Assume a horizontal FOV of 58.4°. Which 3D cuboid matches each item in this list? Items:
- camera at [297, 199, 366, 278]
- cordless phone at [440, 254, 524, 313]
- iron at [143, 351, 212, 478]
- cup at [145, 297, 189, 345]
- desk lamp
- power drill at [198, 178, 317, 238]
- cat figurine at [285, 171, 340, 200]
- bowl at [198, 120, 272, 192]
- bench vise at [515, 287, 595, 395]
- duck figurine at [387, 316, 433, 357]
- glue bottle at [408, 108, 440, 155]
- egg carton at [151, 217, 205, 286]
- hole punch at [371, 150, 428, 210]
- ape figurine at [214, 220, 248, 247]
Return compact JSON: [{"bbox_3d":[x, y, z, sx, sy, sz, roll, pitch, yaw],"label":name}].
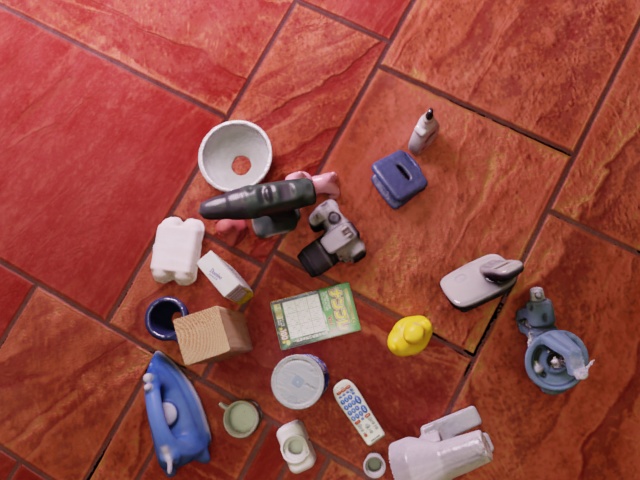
[{"bbox_3d":[0.011,0.004,1.223,0.137,0.101,0.143,-35,79,-2],"label":"camera"},{"bbox_3d":[0.325,0.079,1.141,0.147,0.185,0.094,-29,78,-1],"label":"cordless phone"},{"bbox_3d":[-0.316,0.349,1.165,0.118,0.141,0.258,-23,78,0],"label":"iron"},{"bbox_3d":[-0.306,0.180,1.219,0.092,0.095,0.117,-38,79,-3],"label":"cup"},{"bbox_3d":[0.232,0.399,1.074,0.203,0.213,0.118,-24,78,0],"label":"desk lamp"},{"bbox_3d":[-0.117,-0.064,1.192,0.229,0.208,0.075,-15,78,2],"label":"power drill"},{"bbox_3d":[-0.022,-0.121,1.241,0.127,0.118,0.067,-15,78,2],"label":"cat figurine"},{"bbox_3d":[-0.183,-0.179,1.287,0.167,0.075,0.167,-1,79,5],"label":"bowl"},{"bbox_3d":[0.435,0.198,1.092,0.121,0.220,0.207,-30,78,-1],"label":"bench vise"},{"bbox_3d":[0.188,0.197,1.180,0.104,0.086,0.077,-35,78,-2],"label":"duck figurine"},{"bbox_3d":[0.225,-0.239,1.215,0.037,0.173,0.078,39,85,11],"label":"glue bottle"},{"bbox_3d":[-0.312,0.024,1.262,0.107,0.069,0.150,5,80,6],"label":"egg carton"},{"bbox_3d":[0.172,-0.138,1.242,0.101,0.091,0.108,-36,79,-2],"label":"hole punch"},{"bbox_3d":[-0.200,-0.026,1.251,0.076,0.092,0.078,-10,79,3],"label":"ape figurine"}]
